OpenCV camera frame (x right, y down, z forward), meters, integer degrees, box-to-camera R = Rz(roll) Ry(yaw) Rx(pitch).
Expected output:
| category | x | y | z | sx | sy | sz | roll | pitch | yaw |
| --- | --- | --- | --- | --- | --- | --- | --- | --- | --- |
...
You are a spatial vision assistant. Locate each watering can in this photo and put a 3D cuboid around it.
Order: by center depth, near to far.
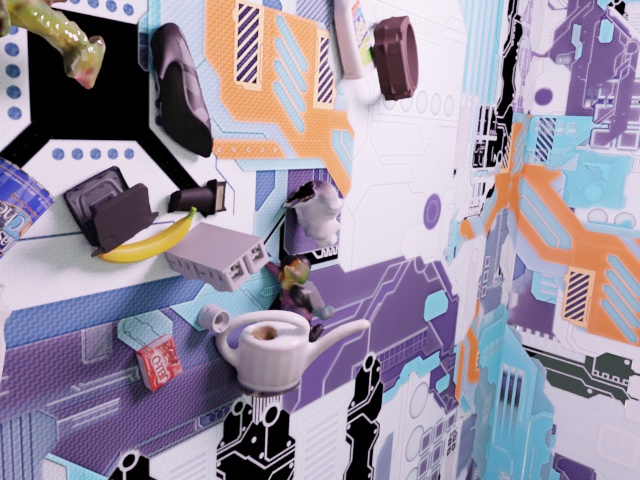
| category | x | y | z | sx | sy | sz | roll | pitch | yaw |
| --- | --- | --- | --- | --- | --- | --- | --- | --- | --- |
| watering can | -0.067 | 0.260 | 1.192 | 0.348 | 0.220 | 0.106 | 4 | 28 | -10 |

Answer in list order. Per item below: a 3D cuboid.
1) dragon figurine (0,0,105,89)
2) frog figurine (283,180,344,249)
| category | x | y | z | sx | sy | sz | roll | pitch | yaw |
| --- | --- | --- | --- | --- | --- | --- | --- | --- | --- |
| dragon figurine | -0.441 | -0.392 | 0.702 | 0.121 | 0.404 | 0.248 | -14 | 24 | 31 |
| frog figurine | 0.004 | -0.064 | 1.264 | 0.136 | 0.157 | 0.125 | -27 | 28 | 29 |
